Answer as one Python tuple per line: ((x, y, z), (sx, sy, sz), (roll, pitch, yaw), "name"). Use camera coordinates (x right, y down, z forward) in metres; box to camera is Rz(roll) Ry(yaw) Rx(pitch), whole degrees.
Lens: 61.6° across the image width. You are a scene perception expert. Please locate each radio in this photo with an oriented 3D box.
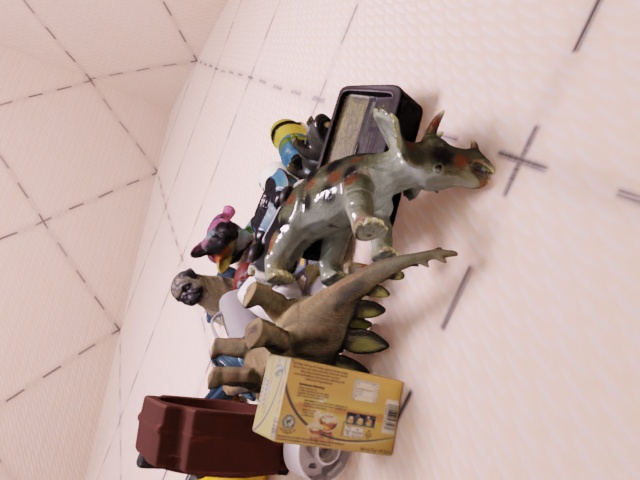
((0.069, -0.124, 0.843), (0.131, 0.073, 0.229), (11, 84, 44), "radio")

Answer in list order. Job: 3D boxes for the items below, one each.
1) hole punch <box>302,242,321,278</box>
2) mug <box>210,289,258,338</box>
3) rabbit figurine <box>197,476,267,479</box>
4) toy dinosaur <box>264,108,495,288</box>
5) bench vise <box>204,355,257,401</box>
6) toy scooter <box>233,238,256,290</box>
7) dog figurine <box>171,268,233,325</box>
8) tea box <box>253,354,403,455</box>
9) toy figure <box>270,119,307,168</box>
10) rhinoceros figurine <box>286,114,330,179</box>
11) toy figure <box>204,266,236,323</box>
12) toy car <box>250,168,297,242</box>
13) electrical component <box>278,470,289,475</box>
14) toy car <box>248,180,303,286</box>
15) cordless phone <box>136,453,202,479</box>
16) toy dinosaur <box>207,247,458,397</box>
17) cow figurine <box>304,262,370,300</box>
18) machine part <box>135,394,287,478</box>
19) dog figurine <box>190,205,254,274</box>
((-0.002, -0.003, 0.951), (0.116, 0.092, 0.142), (-14, 52, 22), "hole punch")
((-0.173, 0.161, 1.098), (0.107, 0.109, 0.080), (61, 151, 23), "mug")
((-0.160, 0.379, 0.958), (0.162, 0.122, 0.173), (-60, 27, 14), "rabbit figurine")
((0.022, -0.045, 0.737), (0.405, 0.131, 0.192), (-22, 52, 38), "toy dinosaur")
((-0.159, 0.256, 0.983), (0.240, 0.129, 0.223), (-43, 7, -24), "bench vise")
((-0.132, 0.047, 1.169), (0.184, 0.075, 0.135), (-49, 34, 35), "toy scooter")
((-0.262, 0.132, 1.240), (0.172, 0.190, 0.121), (-47, 35, 44), "dog figurine")
((0.012, 0.205, 0.669), (0.068, 0.169, 0.098), (-14, 60, 61), "tea box")
((-0.058, -0.206, 1.168), (0.082, 0.089, 0.180), (-52, 29, 26), "toy figure")
((0.007, -0.171, 1.001), (0.073, 0.112, 0.190), (-55, -1, -35), "rhinoceros figurine")
((-0.250, 0.143, 1.363), (0.064, 0.058, 0.154), (-124, 51, -66), "toy figure")
((-0.070, -0.054, 1.078), (0.161, 0.103, 0.109), (-66, 25, 18), "toy car")
((-0.057, 0.297, 0.879), (0.134, 0.058, 0.115), (-59, 30, 26), "electrical component")
((-0.051, -0.014, 0.892), (0.074, 0.056, 0.201), (15, 68, 26), "toy car")
((-0.283, 0.468, 1.070), (0.146, 0.184, 0.089), (-63, 32, 18), "cordless phone")
((-0.017, 0.130, 0.743), (0.471, 0.198, 0.105), (-47, 34, 42), "toy dinosaur")
((0.028, 0.081, 0.835), (0.167, 0.068, 0.098), (164, 115, -65), "cow figurine")
((-0.153, 0.281, 0.780), (0.201, 0.201, 0.087), (-16, 62, 59), "machine part")
((-0.236, 0.019, 1.266), (0.191, 0.108, 0.219), (-54, 6, 30), "dog figurine")
